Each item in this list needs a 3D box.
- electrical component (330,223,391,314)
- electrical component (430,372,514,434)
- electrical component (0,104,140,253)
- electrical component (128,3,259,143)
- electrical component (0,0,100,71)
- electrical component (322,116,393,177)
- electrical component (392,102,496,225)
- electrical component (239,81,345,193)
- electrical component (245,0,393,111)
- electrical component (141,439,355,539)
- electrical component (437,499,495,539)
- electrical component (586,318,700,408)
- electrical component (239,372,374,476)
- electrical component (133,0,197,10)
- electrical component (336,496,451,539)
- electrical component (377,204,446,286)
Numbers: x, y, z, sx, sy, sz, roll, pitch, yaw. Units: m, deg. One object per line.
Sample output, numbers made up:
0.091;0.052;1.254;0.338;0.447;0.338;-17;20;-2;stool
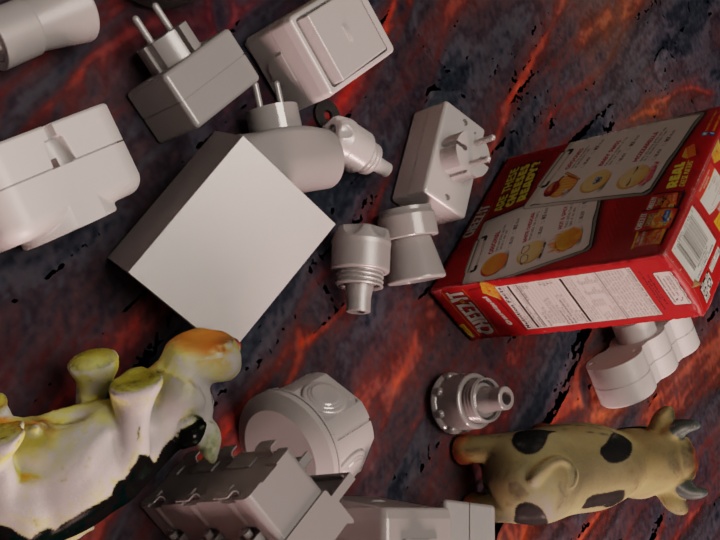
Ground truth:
0.000;0.000;0.771;0.043;0.043;0.062;13;74;-39;electrical component
0.088;0.099;0.814;0.048;0.062;0.048;10;74;-40;electrical component
-0.178;-0.049;0.616;0.095;0.054;0.059;-32;102;-41;electrical component
-0.117;-0.134;0.692;0.065;0.047;0.076;-47;113;-37;electrical component
-0.193;-0.144;0.633;0.065;0.044;0.044;-36;105;-35;electrical component
-0.001;-0.087;0.795;0.061;0.035;0.035;29;63;-36;electrical component
0.075;-0.086;0.833;0.047;0.076;0.083;31;62;-33;electrical component
-0.057;-0.091;0.740;0.077;0.043;0.079;-11;88;-42;electrical component
-0.022;-0.165;0.774;0.096;0.061;0.061;-42;109;-39;electrical component
-0.071;0.141;0.625;0.063;0.121;0.078;54;51;-16;electrical component
0.053;0.202;0.769;0.077;0.047;0.065;9;59;-9;electrical component
0.252;0.061;0.975;0.138;0.052;0.073;-31;102;-41;electrical component
-0.035;0.109;0.693;0.051;0.080;0.080;-25;97;-47;electrical component
-0.123;-0.221;0.694;0.099;0.064;0.099;10;74;-40;electrical component
0.016;0.180;0.710;0.062;0.096;0.061;11;73;-40;electrical component
0.038;-0.019;0.808;0.045;0.045;0.055;-6;84;-42;electrical component
